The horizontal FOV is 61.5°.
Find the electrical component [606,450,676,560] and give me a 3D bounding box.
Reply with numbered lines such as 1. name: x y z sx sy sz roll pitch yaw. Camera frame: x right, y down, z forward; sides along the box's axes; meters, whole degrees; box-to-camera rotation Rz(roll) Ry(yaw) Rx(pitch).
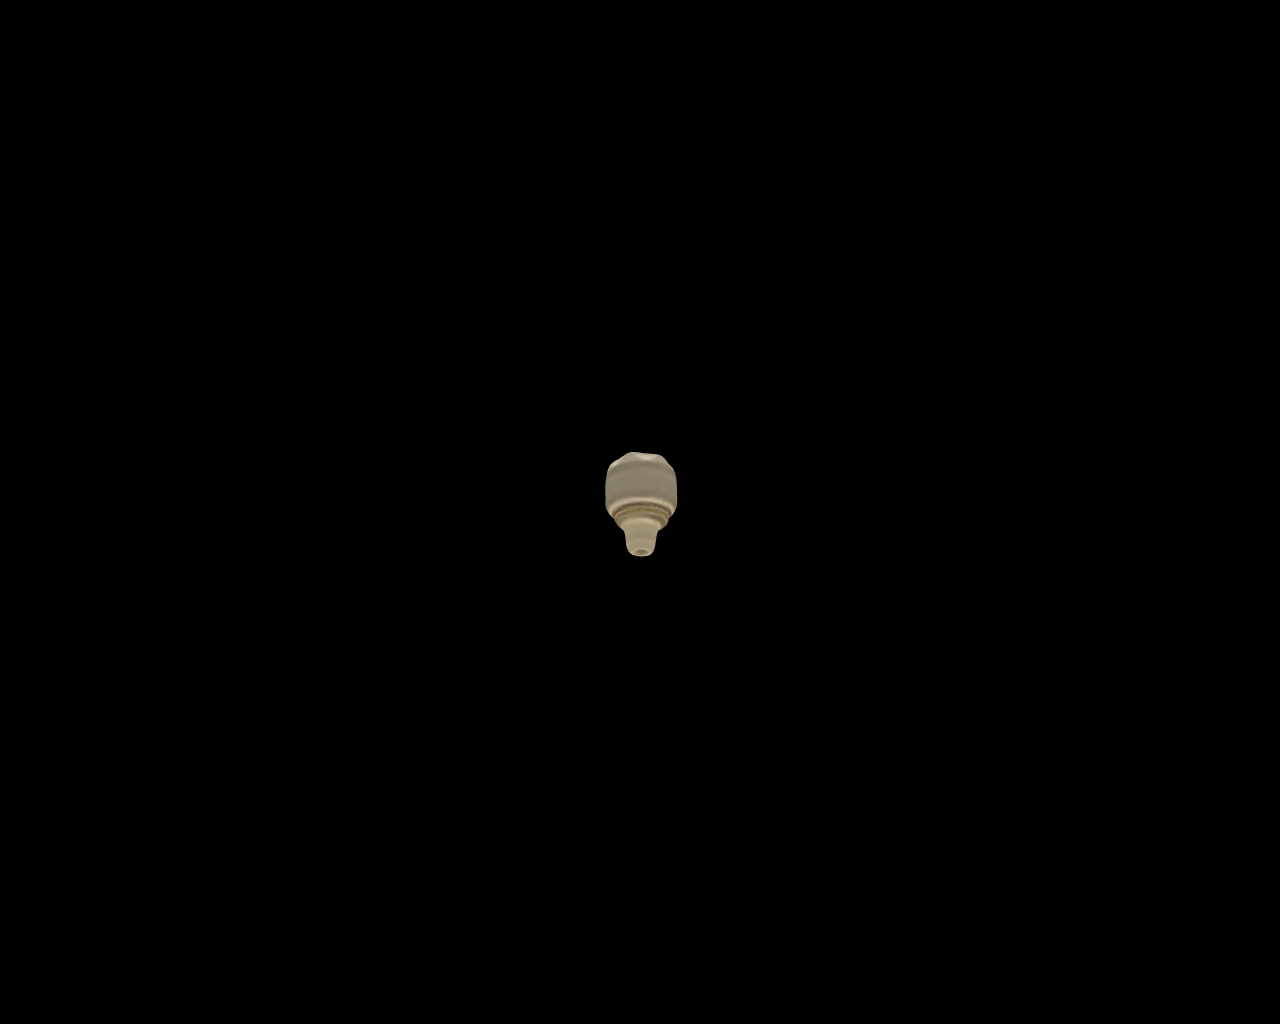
1. electrical component: 0.001 -0.003 0.650 0.043 0.062 0.043 0 -26 0
